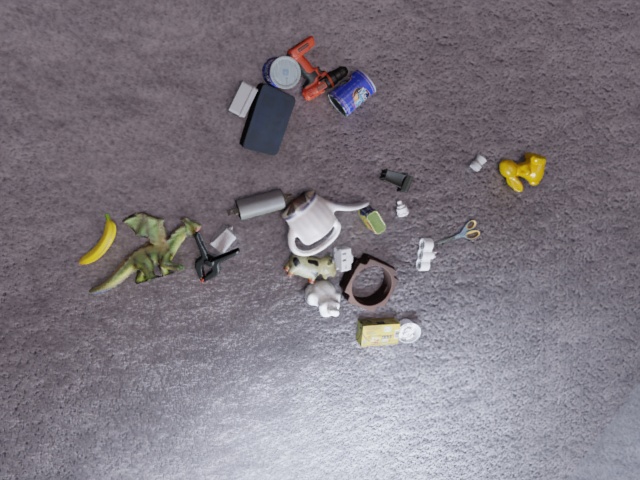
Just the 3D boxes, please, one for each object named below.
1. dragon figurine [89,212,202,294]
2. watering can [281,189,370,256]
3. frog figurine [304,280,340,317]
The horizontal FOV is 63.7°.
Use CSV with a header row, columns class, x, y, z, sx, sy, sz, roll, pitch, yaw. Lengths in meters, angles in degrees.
class,x,y,z,sx,sy,sz,roll,pitch,yaw
dragon figurine,-0.605,0.026,1.772,0.412,0.122,0.242,-14,92,-15
watering can,0.006,-0.096,1.912,0.349,0.105,0.221,-41,112,-7
frog figurine,0.014,0.225,1.974,0.137,0.161,0.121,10,102,-20
